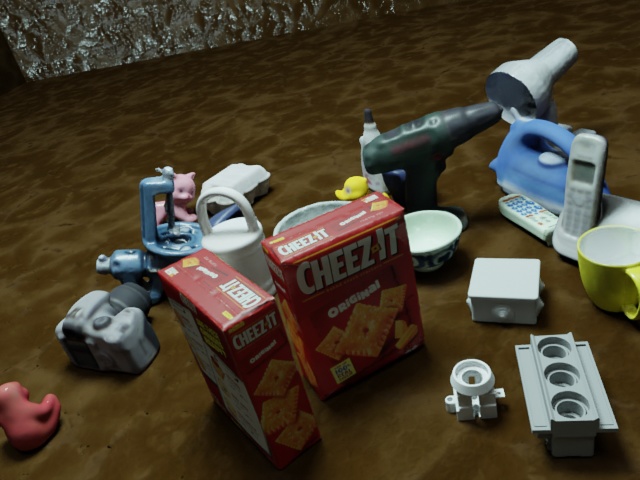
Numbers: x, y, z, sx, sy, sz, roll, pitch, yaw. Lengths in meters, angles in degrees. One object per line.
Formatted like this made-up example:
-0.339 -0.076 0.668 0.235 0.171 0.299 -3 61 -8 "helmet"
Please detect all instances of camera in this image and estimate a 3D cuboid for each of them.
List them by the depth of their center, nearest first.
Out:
-0.311 0.121 0.879 0.142 0.101 0.137 2 34 24 "camera"

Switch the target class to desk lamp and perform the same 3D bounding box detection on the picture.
0.428 -0.265 1.107 0.204 0.214 0.117 -27 33 -22 "desk lamp"

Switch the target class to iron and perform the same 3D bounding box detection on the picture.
0.403 -0.134 0.973 0.119 0.142 0.257 -23 32 -15 "iron"

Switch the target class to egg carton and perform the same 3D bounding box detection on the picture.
-0.183 -0.112 1.241 0.107 0.069 0.150 10 38 34 "egg carton"

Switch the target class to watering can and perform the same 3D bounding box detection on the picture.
-0.135 0.009 0.901 0.101 0.194 0.172 -13 31 1 "watering can"

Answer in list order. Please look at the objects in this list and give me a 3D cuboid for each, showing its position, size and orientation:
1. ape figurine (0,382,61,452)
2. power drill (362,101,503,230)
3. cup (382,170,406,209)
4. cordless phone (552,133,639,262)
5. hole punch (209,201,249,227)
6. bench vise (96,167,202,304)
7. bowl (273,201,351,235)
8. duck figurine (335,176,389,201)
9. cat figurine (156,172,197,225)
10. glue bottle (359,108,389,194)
-0.390 0.223 0.750 0.077 0.092 0.076 -11 31 5 "ape figurine"
0.193 -0.115 0.960 0.229 0.209 0.075 -8 31 9 "power drill"
0.162 -0.100 1.059 0.091 0.095 0.117 -8 31 9 "cup"
0.402 -0.051 0.793 0.094 0.185 0.147 -33 36 -29 "cordless phone"
-0.185 -0.023 1.074 0.100 0.091 0.109 9 38 34 "hole punch"
-0.271 -0.001 0.946 0.208 0.220 0.121 -27 33 -22 "bench vise"
0.009 0.003 0.970 0.167 0.075 0.167 -10 31 6 "bowl"
0.077 -0.078 1.065 0.104 0.086 0.077 -10 31 6 "duck figurine"
-0.313 -0.090 1.210 0.128 0.118 0.067 -22 32 -14 "cat figurine"
0.106 -0.177 1.131 0.037 0.173 0.077 -29 34 -23 "glue bottle"
